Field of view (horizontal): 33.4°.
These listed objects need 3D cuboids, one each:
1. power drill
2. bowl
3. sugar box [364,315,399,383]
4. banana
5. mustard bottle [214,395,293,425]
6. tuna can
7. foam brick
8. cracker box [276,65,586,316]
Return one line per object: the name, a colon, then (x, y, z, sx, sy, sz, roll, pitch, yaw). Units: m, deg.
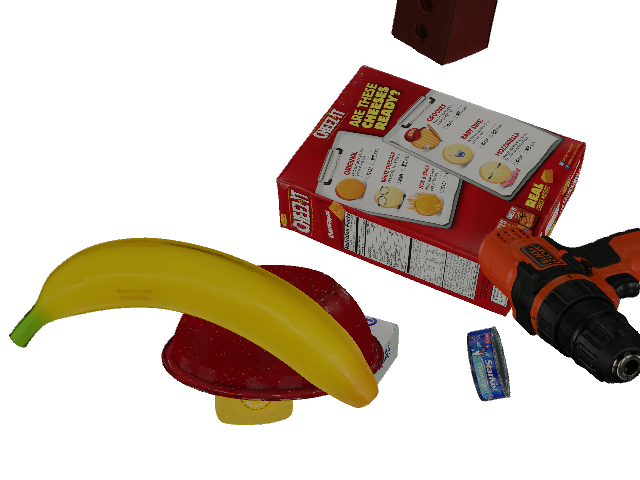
power drill: (0.227, 0.029, 0.749, 0.187, 0.057, 0.184, -9, 28, -15)
bowl: (-0.034, 0.057, 0.766, 0.162, 0.055, 0.162, 1, 17, 0)
sugar box: (-0.020, 0.095, 1.037, 0.176, 0.048, 0.093, 11, 28, 20)
banana: (-0.062, 0.037, 0.566, 0.198, 0.070, 0.037, 10, 12, 3)
mustard bottle: (-0.080, 0.129, 1.304, 0.096, 0.192, 0.058, -2, 19, -11)
tuna can: (0.200, 0.147, 1.270, 0.034, 0.086, 0.086, -13, -3, 14)
foam brick: (0.089, -0.171, 0.741, 0.051, 0.078, 0.053, -29, 52, -34)
cracker box: (0.094, -0.046, 0.908, 0.214, 0.164, 0.072, 22, -37, 18)
